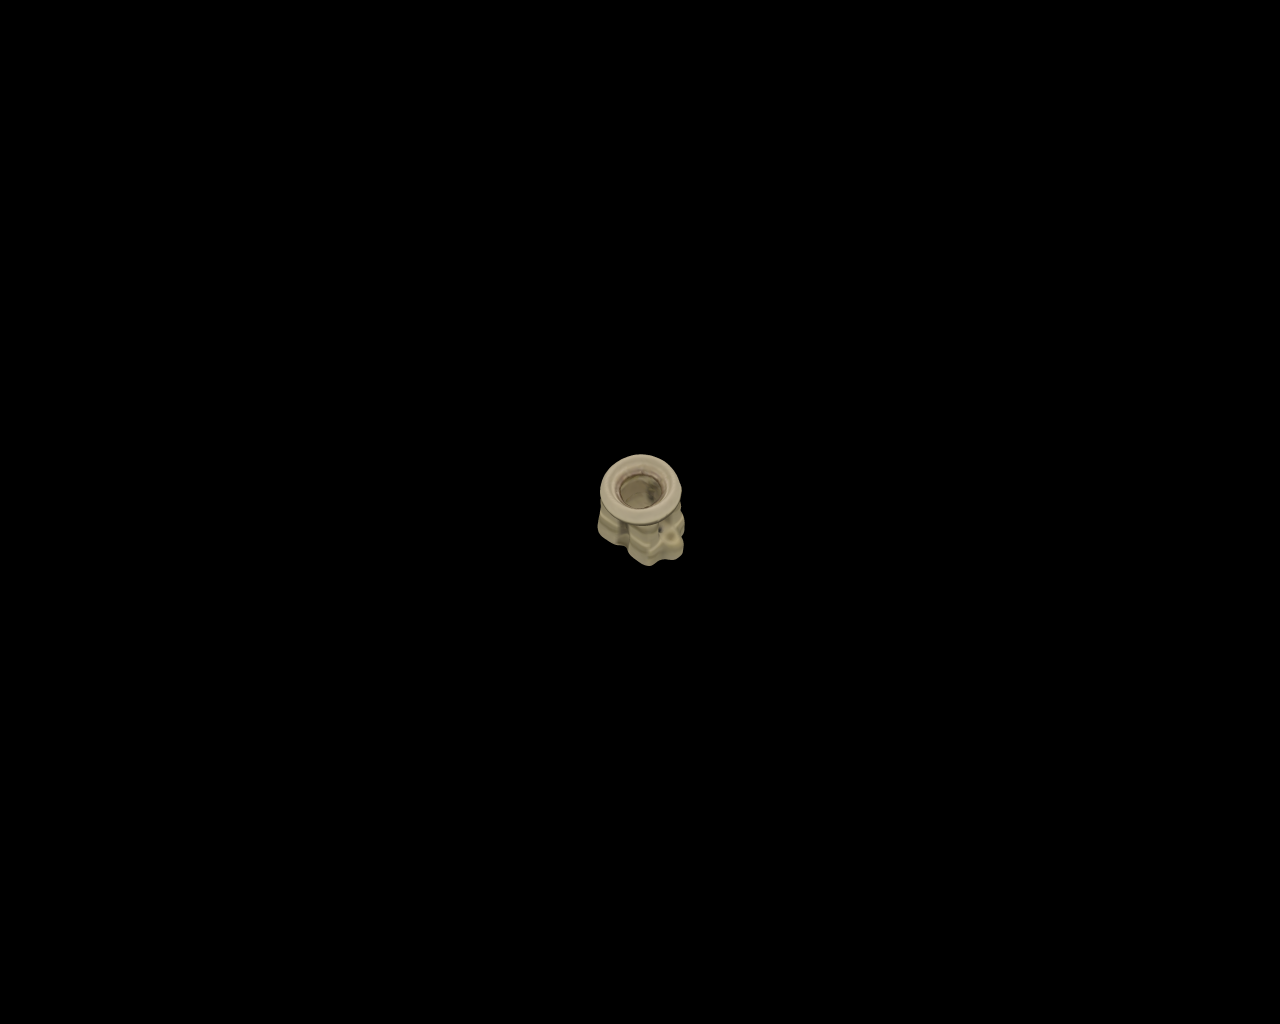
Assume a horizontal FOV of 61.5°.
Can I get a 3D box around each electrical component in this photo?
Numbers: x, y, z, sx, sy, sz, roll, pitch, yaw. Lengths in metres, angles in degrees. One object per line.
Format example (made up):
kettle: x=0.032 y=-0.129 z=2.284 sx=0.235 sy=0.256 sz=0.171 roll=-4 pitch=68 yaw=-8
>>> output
electrical component: x=0.001 y=-0.003 z=0.650 sx=0.066 sy=0.048 sz=0.055 roll=33 pitch=-29 yaw=21
